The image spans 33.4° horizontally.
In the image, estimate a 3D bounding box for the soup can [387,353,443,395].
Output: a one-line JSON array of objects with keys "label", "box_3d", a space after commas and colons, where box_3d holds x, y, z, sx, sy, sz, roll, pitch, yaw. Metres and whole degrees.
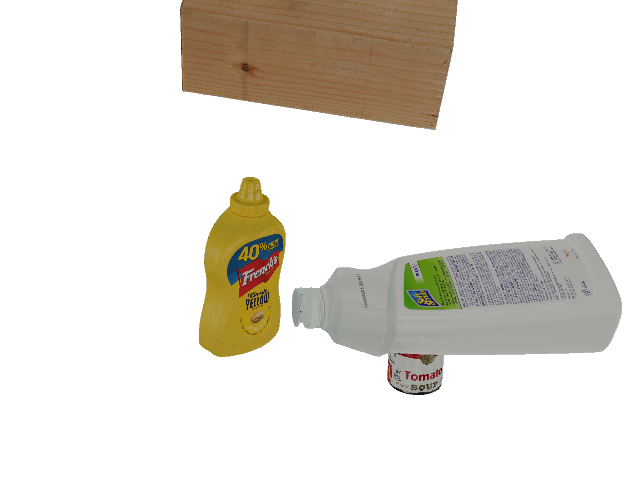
[{"label": "soup can", "box_3d": [0.115, 0.125, 1.276, 0.068, 0.102, 0.068, 1, 23, -1]}]

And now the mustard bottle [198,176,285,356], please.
[{"label": "mustard bottle", "box_3d": [-0.080, 0.024, 1.129, 0.096, 0.192, 0.058, -18, 34, -40]}]

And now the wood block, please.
[{"label": "wood block", "box_3d": [0.000, -0.163, 0.849, 0.206, 0.090, 0.091, 9, -39, 2]}]

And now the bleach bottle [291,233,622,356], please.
[{"label": "bleach bottle", "box_3d": [0.101, 0.044, 0.838, 0.250, 0.068, 0.102, -1, 39, -13]}]
